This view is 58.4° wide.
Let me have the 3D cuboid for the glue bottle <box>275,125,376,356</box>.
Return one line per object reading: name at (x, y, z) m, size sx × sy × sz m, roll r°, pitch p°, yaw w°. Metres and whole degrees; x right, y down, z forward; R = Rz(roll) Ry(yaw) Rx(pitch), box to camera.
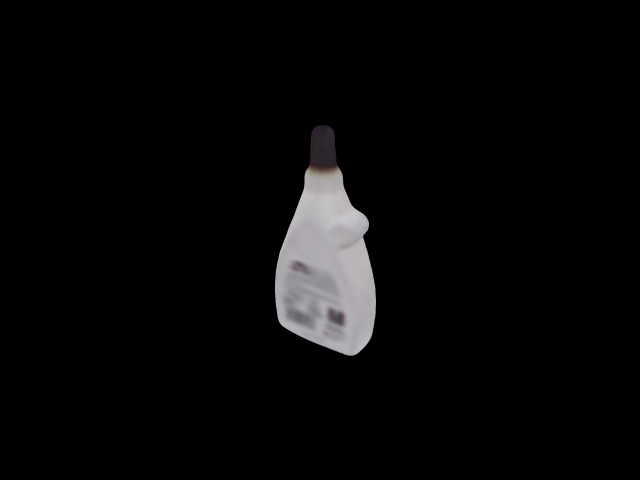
glue bottle at (0.004, 0.001, 0.400) m, size 0.078 × 0.173 × 0.037 m, roll 20°, pitch 41°, yaw 25°
